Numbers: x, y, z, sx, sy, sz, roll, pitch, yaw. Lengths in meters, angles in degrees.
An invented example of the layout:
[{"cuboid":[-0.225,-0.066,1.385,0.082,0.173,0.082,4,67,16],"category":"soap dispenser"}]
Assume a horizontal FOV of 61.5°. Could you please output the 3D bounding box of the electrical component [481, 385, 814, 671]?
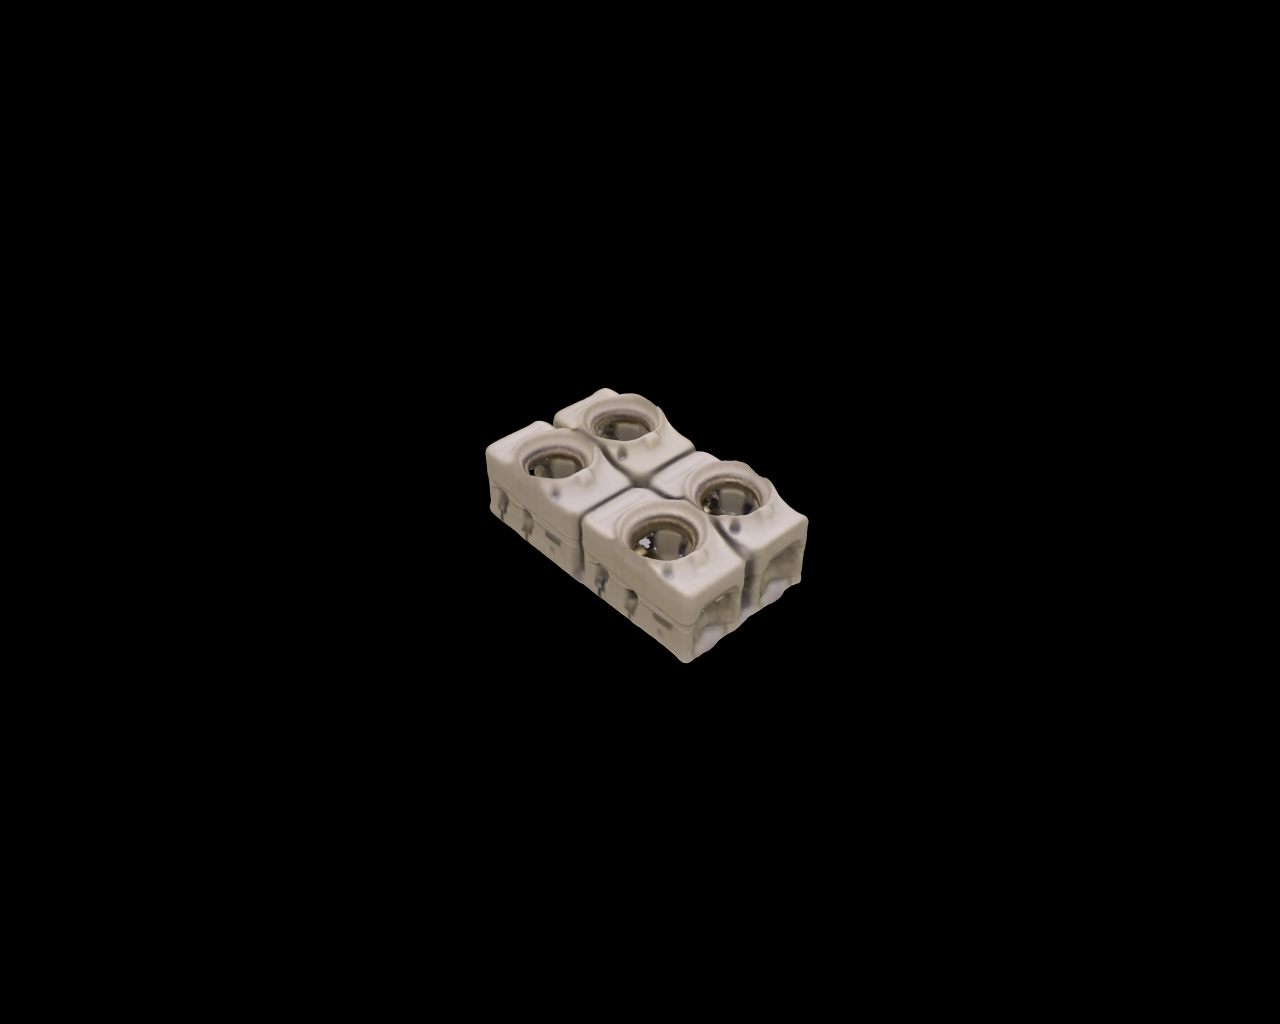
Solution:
[{"cuboid":[0.001,-0.003,0.650,0.105,0.060,0.186,-30,49,-31],"category":"electrical component"}]
